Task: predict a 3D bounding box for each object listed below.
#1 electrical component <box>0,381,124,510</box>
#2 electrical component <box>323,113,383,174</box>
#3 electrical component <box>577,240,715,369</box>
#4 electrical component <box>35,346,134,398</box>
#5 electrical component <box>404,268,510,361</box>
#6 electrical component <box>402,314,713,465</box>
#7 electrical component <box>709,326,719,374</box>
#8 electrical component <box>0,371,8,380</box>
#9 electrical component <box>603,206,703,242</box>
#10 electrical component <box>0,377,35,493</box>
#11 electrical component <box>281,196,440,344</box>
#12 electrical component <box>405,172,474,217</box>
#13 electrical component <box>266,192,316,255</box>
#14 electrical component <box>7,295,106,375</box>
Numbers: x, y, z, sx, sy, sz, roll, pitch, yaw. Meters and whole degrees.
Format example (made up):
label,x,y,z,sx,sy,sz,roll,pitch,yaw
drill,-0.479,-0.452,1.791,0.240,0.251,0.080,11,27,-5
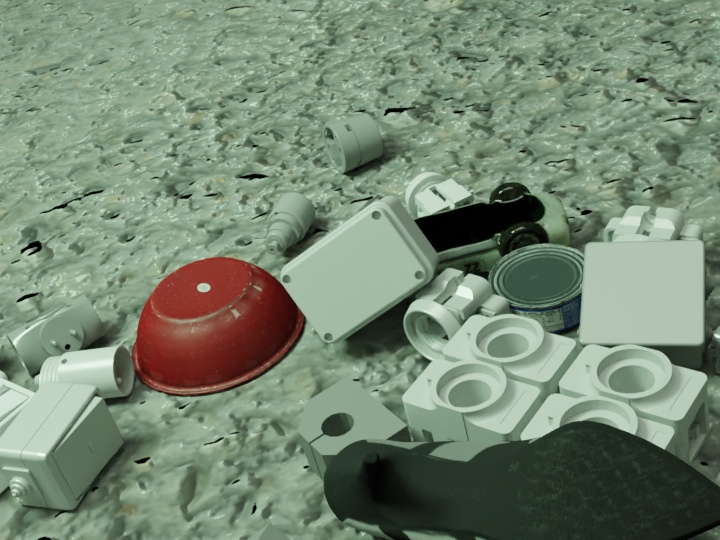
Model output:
label,x,y,z,sx,sy,sz,roll,pitch,yaw
electrical component,-0.235,0.141,0.836,0.061,0.061,0.096,1,38,23
electrical component,-0.007,-0.137,1.149,0.047,0.055,0.055,-22,35,-16
electrical component,0.215,0.028,0.811,0.100,0.048,0.099,-1,60,19
electrical component,-0.241,0.091,0.925,0.081,0.043,0.043,-8,35,11
electrical component,0.073,0.039,0.867,0.078,0.058,0.057,18,43,39
electrical component,0.135,0.098,0.754,0.186,0.060,0.105,14,44,36
electrical component,0.290,0.056,0.771,0.064,0.042,0.081,16,44,40
electrical component,-0.330,0.111,0.931,0.048,0.048,0.062,0,31,21
electrical component,0.234,-0.014,0.879,0.078,0.058,0.057,8,38,29
electrical component,-0.303,0.137,0.867,0.062,0.061,0.096,14,44,36
electrical component,0.000,0.000,0.889,0.113,0.078,0.057,-35,3,18
electrical component,0.074,-0.062,1.019,0.066,0.048,0.055,-26,43,-15
electrical component,-0.072,-0.043,1.051,0.040,0.040,0.078,1,38,22
electrical component,-0.271,0.059,0.967,0.077,0.044,0.079,-30,11,-20
